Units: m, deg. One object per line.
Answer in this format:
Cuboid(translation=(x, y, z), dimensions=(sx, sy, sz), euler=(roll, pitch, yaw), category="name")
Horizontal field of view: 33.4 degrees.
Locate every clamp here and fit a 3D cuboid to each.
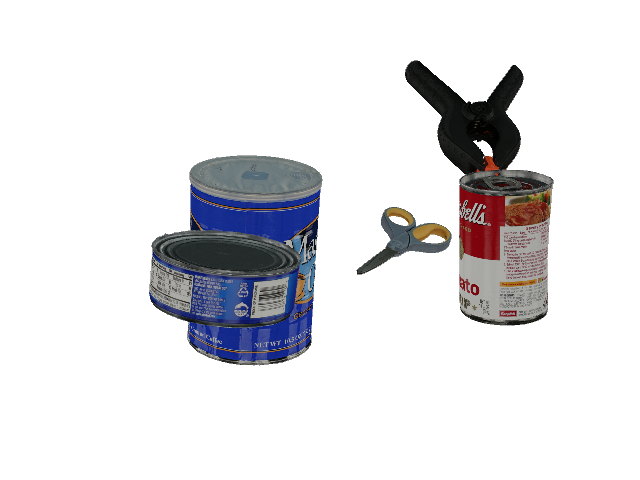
Cuboid(translation=(0.140, -0.120, 1.037), dimensions=(0.120, 0.039, 0.171), euler=(4, 44, 4), category="clamp")

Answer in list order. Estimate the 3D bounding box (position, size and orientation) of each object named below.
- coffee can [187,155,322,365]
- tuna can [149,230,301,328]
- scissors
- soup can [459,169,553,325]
Cuboid(translation=(-0.054, 0.013, 0.846), dimensions=(0.103, 0.140, 0.103), euler=(3, 20, -1), category="coffee can")
Cuboid(translation=(-0.055, 0.021, 0.614), dimensions=(0.086, 0.034, 0.086), euler=(7, 14, -2), category="tuna can")
Cuboid(translation=(0.077, -0.002, 1.238), dimensions=(0.096, 0.016, 0.201), euler=(37, 31, 31), category="scissors")
Cuboid(translation=(0.137, 0.004, 0.792), dimensions=(0.068, 0.102, 0.068), euler=(-2, 17, 0), category="soup can")
